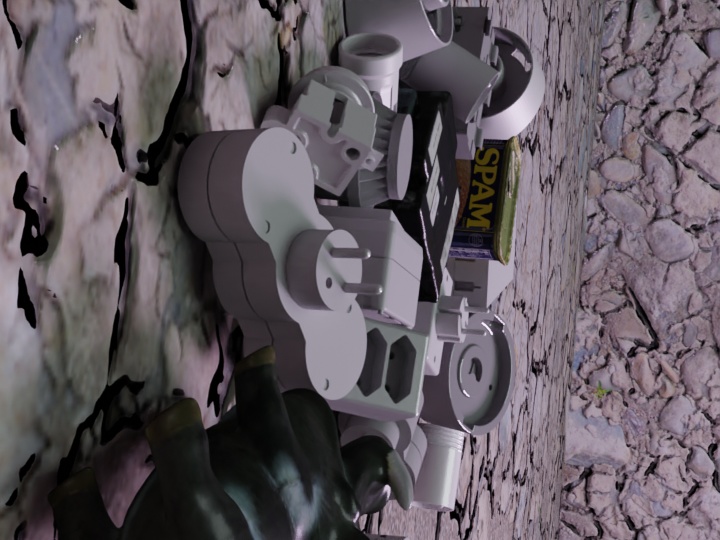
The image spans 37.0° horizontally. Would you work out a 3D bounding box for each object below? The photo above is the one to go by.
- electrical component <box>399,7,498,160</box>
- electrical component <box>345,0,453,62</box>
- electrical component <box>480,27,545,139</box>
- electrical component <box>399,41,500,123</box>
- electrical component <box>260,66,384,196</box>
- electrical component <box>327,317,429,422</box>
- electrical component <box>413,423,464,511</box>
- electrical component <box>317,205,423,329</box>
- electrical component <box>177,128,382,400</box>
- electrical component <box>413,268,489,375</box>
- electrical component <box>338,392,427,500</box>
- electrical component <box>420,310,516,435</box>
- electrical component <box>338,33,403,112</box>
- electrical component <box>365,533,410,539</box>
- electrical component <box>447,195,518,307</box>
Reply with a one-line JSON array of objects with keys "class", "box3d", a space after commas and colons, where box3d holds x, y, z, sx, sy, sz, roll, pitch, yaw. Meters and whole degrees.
[{"class": "electrical component", "box3d": [0.068, -0.147, 0.837, 0.078, 0.063, 0.121, 64, 34, -60]}, {"class": "electrical component", "box3d": [0.023, -0.185, 0.714, 0.099, 0.064, 0.099, -11, 90, -70]}, {"class": "electrical component", "box3d": [0.108, -0.156, 0.921, 0.064, 0.099, 0.099, 47, 49, -61]}, {"class": "electrical component", "box3d": [0.055, -0.145, 0.772, 0.043, 0.081, 0.043, -54, 174, -9]}, {"class": "electrical component", "box3d": [-0.018, -0.078, 0.578, 0.048, 0.066, 0.055, -53, -164, 38]}, {"class": "electrical component", "box3d": [-0.017, 0.054, 0.598, 0.076, 0.083, 0.047, 153, -51, -64]}, {"class": "electrical component", "box3d": [0.068, 0.171, 0.960, 0.043, 0.043, 0.081, 58, 40, -64]}, {"class": "electrical component", "box3d": [0.000, 0.000, 0.646, 0.096, 0.062, 0.061, 34, 62, -72]}, {"class": "electrical component", "box3d": [-0.024, 0.000, 0.491, 0.052, 0.074, 0.138, -50, 131, -44]}, {"class": "electrical component", "box3d": [0.064, 0.038, 0.853, 0.047, 0.076, 0.083, 56, 41, -63]}, {"class": "electrical component", "box3d": [0.010, 0.106, 0.725, 0.073, 0.052, 0.138, -65, 154, -50]}, {"class": "electrical component", "box3d": [0.083, 0.087, 0.941, 0.108, 0.060, 0.108, -3, 93, -51]}, {"class": "electrical component", "box3d": [0.007, -0.120, 0.678, 0.040, 0.040, 0.046, -65, 160, -51]}, {"class": "electrical component", "box3d": [0.007, 0.212, 0.756, 0.055, 0.047, 0.055, 5, 90, -74]}, {"class": "electrical component", "box3d": [0.101, -0.025, 0.987, 0.150, 0.062, 0.089, -30, 123, -71]}]
